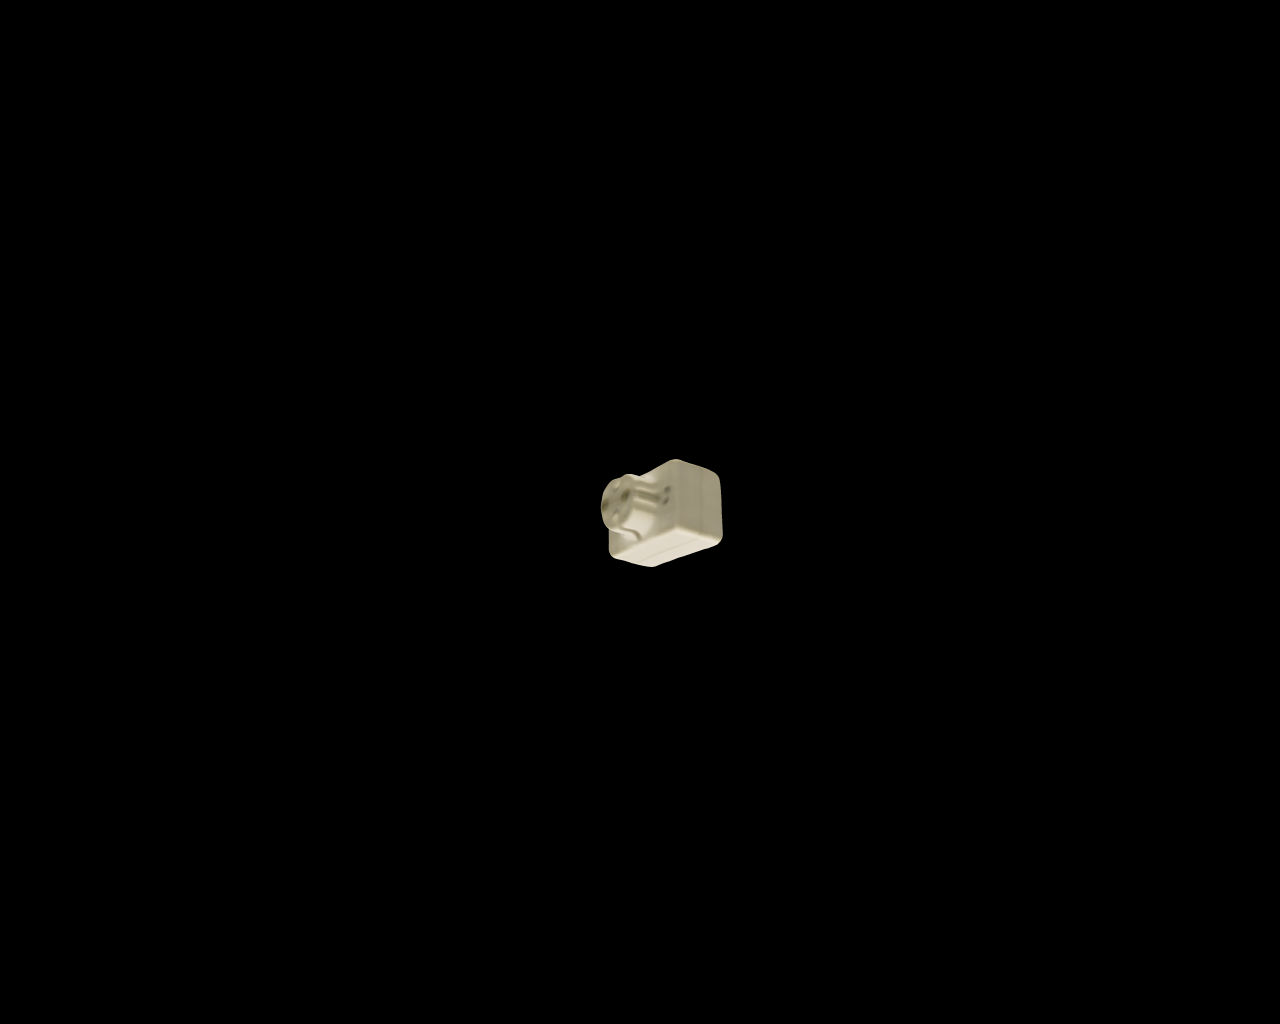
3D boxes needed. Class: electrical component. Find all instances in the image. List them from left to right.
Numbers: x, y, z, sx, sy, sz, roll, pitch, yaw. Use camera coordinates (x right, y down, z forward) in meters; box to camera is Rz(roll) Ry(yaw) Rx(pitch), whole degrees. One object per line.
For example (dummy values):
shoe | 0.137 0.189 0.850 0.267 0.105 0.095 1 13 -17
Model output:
electrical component | 0.001 -0.003 0.650 0.077 0.047 0.065 17 -27 -37
